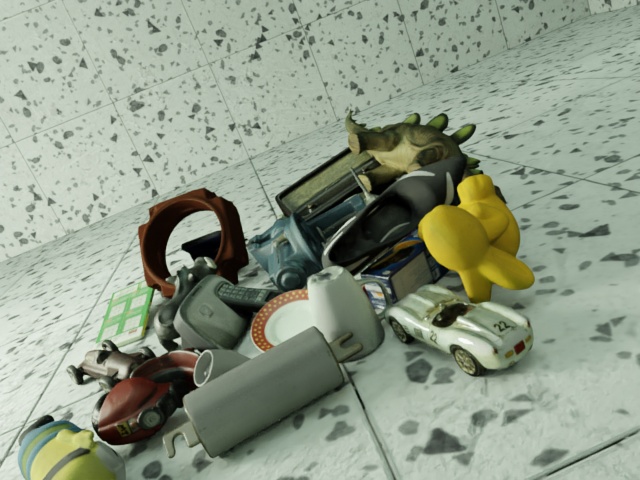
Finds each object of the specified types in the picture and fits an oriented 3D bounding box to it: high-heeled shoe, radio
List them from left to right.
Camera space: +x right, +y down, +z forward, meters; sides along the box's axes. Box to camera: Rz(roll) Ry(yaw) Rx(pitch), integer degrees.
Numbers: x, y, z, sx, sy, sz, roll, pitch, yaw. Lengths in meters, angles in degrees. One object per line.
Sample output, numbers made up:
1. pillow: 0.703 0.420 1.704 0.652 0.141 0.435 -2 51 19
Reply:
1. radio: 0.036 -0.097 1.087 0.229 0.073 0.131 -35 41 -4
2. high-heeled shoe: 0.103 -0.040 0.745 0.248 0.086 0.145 -46 -15 9

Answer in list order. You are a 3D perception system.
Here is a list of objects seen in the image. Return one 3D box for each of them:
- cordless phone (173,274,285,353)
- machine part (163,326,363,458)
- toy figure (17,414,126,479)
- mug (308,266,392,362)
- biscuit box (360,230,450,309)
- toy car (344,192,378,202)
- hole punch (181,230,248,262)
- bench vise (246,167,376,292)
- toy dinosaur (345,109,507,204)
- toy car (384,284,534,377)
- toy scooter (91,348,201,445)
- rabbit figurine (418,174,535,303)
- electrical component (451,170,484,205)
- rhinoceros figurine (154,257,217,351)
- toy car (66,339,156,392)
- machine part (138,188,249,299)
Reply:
1. cordless phone: -0.115 0.120 0.833 0.184 0.088 0.147 2 23 12
2. machine part: -0.062 0.169 0.609 0.243 0.079 0.079 -27 18 -12
3. toy figure: -0.290 0.260 0.612 0.180 0.082 0.089 4 50 39
4. mug: 0.038 0.084 0.686 0.109 0.107 0.081 -28 20 -9
5. biscuit box: 0.152 0.026 0.795 0.203 0.059 0.063 -34 21 -33
6. toy car: 0.083 -0.034 0.980 0.109 0.102 0.162 -33 19 -26
7. hole punch: -0.227 0.044 1.173 0.142 0.092 0.115 -23 -16 11
8. bench vise: -0.008 -0.011 0.915 0.241 0.128 0.224 -32 14 9
9. toy dinosaur: 0.153 -0.164 0.975 0.198 0.104 0.472 -25 39 -26
10. toy car: 0.148 0.094 0.609 0.073 0.056 0.202 -29 20 -21
11. toy scooter: -0.197 0.195 0.702 0.135 0.075 0.184 -11 16 28
12. rabbit figurine: 0.180 0.007 0.666 0.122 0.162 0.173 -32 -19 25
13. electrical component: 0.238 -0.070 0.946 0.119 0.074 0.048 -25 17 -21
14. rhinoceros figurine: -0.230 0.105 0.932 0.073 0.112 0.190 -17 28 23
15. toy car: -0.349 0.204 0.888 0.202 0.053 0.089 -2 30 45
16. machine part: -0.257 0.010 1.081 0.202 0.201 0.087 -18 -18 10
